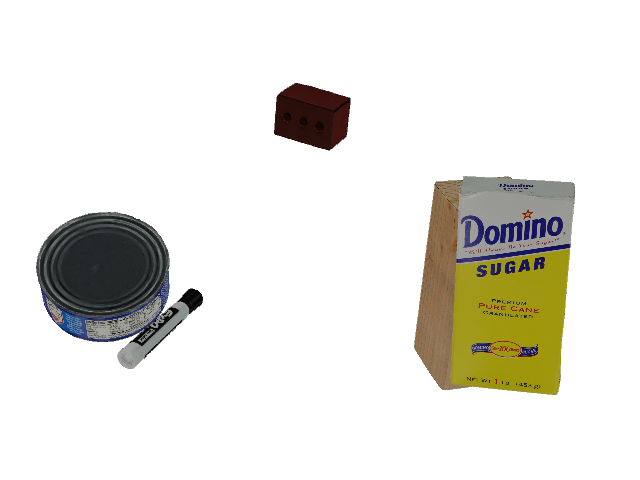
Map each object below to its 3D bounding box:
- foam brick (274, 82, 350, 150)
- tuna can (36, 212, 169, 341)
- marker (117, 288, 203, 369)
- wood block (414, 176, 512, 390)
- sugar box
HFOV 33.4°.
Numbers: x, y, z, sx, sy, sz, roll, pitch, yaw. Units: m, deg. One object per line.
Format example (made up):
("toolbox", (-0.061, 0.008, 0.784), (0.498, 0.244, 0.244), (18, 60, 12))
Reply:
("foam brick", (-0.010, -0.149, 1.275), (0.078, 0.053, 0.051), (18, 32, 20))
("tuna can", (-0.143, 0.024, 0.709), (0.086, 0.086, 0.034), (0, -38, -6))
("marker", (-0.141, 0.077, 0.958), (0.020, 0.020, 0.121), (0, 25, 27))
("wood block", (0.165, 0.046, 1.134), (0.090, 0.206, 0.090), (-5, 29, -16))
("sugar box", (0.158, 0.038, 0.886), (0.093, 0.176, 0.048), (4, 23, 12))
